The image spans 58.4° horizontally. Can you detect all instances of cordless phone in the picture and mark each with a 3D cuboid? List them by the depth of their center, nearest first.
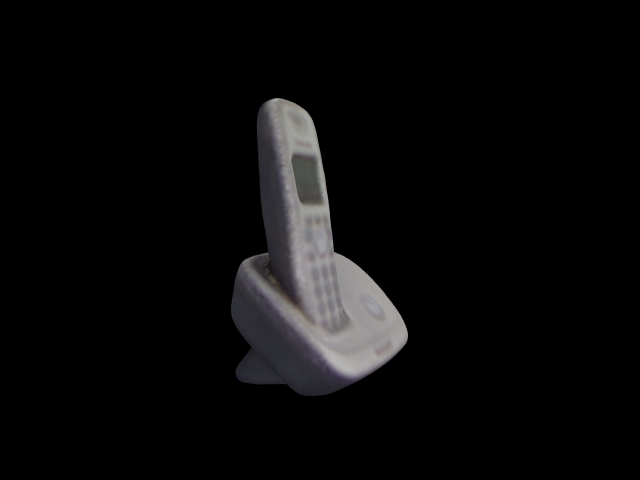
[{"bbox_3d":[0.004,0.001,0.400,0.094,0.185,0.148,1,4,24],"label":"cordless phone"}]
